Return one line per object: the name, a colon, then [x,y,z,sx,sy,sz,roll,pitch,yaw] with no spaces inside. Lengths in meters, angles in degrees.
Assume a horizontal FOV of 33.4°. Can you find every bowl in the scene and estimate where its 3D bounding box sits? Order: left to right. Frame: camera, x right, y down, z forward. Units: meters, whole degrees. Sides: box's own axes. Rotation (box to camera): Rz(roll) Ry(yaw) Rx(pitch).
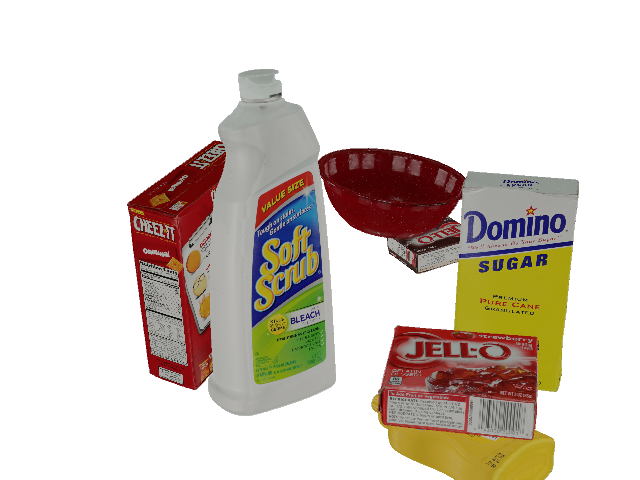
bowl: [0.072,-0.045,1.116,0.162,0.055,0.162,6,23,-3]

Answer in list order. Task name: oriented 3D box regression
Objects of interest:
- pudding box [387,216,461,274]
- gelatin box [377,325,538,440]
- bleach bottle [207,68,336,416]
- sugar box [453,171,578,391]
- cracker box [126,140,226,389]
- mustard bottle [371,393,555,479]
pudding box: [0.169,0.006,1.602,0.113,0.039,0.090,-18,27,-20]
gelatin box: [0.083,0.082,0.630,0.089,0.030,0.073,4,25,10]
bleach bottle: [-0.044,-0.001,0.804,0.102,0.251,0.068,-14,21,-29]
sugar box: [0.160,0.035,0.886,0.093,0.176,0.048,5,23,13]
cracker box: [-0.125,0.024,1.140,0.072,0.214,0.164,13,34,24]
mustard bottle: [0.123,0.187,1.033,0.096,0.058,0.192,-17,25,-40]
